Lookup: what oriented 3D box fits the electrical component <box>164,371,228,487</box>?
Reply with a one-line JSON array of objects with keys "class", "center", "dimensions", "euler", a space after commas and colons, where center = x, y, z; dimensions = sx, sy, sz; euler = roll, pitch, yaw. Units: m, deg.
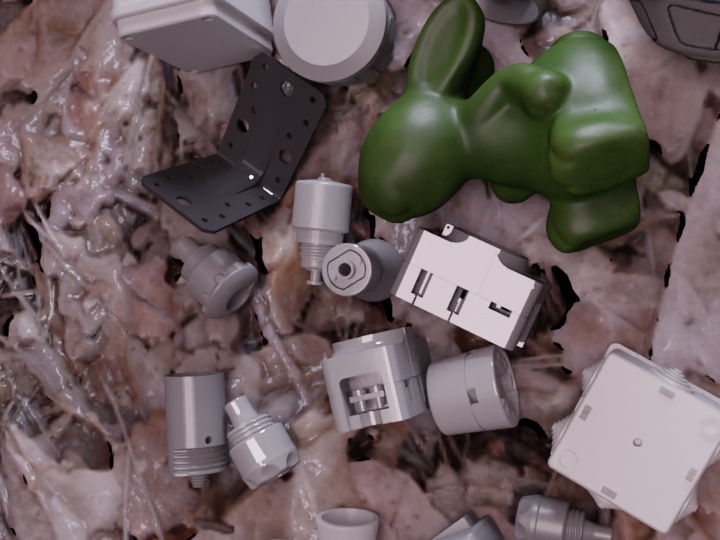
[{"class": "electrical component", "center": [-0.118, 0.115, 0.774], "dimensions": [0.043, 0.043, 0.081], "euler": [-3, 89, 18]}]

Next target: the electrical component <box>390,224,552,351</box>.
[{"class": "electrical component", "center": [0.075, 0.008, 0.709], "dimensions": [0.089, 0.050, 0.055], "euler": [26, 98, 16]}]

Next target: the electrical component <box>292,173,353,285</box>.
[{"class": "electrical component", "center": [-0.028, -0.029, 0.748], "dimensions": [0.040, 0.040, 0.078], "euler": [6, 92, 18]}]

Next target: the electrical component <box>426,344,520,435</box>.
[{"class": "electrical component", "center": [0.074, 0.080, 0.708], "dimensions": [0.047, 0.055, 0.055], "euler": [-14, 85, 21]}]

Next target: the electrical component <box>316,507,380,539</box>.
[{"class": "electrical component", "center": [-0.009, 0.202, 0.741], "dimensions": [0.044, 0.044, 0.065], "euler": [2, 95, 18]}]

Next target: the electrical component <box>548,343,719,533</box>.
[{"class": "electrical component", "center": [0.176, 0.106, 0.678], "dimensions": [0.100, 0.048, 0.099], "euler": [30, 98, 16]}]

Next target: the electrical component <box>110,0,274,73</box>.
[{"class": "electrical component", "center": [-0.113, -0.180, 0.738], "dimensions": [0.078, 0.113, 0.057], "euler": [-9, 84, 17]}]

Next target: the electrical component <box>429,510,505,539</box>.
[{"class": "electrical component", "center": [0.063, 0.200, 0.706], "dimensions": [0.096, 0.062, 0.061], "euler": [-32, 81, 15]}]

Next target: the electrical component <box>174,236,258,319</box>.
[{"class": "electrical component", "center": [-0.107, 0.001, 0.772], "dimensions": [0.062, 0.048, 0.048], "euler": [42, 102, 21]}]

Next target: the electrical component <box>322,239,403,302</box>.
[{"class": "electrical component", "center": [0.000, 0.000, 0.725], "dimensions": [0.044, 0.065, 0.044], "euler": [0, 90, 18]}]

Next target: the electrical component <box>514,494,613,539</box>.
[{"class": "electrical component", "center": [0.133, 0.167, 0.699], "dimensions": [0.061, 0.035, 0.035], "euler": [8, 92, 16]}]

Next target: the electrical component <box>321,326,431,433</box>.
[{"class": "electrical component", "center": [0.014, 0.070, 0.708], "dimensions": [0.050, 0.089, 0.055], "euler": [-14, 85, 17]}]

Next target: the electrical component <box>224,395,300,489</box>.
[{"class": "electrical component", "center": [-0.074, 0.119, 0.760], "dimensions": [0.043, 0.043, 0.062], "euler": [-34, 79, 15]}]

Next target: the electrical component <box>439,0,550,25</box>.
[{"class": "electrical component", "center": [0.080, -0.197, 0.686], "dimensions": [0.099, 0.099, 0.064], "euler": [37, 94, 14]}]

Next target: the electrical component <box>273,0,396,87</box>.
[{"class": "electrical component", "center": [-0.015, -0.166, 0.739], "dimensions": [0.080, 0.051, 0.080], "euler": [0, 90, 18]}]
